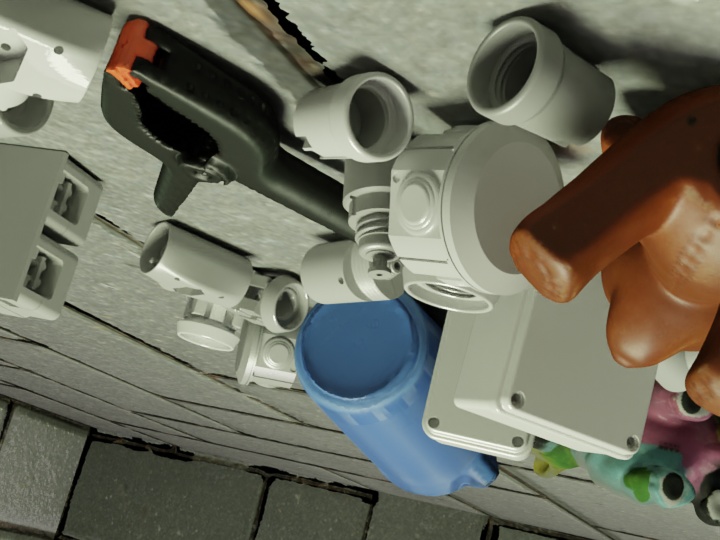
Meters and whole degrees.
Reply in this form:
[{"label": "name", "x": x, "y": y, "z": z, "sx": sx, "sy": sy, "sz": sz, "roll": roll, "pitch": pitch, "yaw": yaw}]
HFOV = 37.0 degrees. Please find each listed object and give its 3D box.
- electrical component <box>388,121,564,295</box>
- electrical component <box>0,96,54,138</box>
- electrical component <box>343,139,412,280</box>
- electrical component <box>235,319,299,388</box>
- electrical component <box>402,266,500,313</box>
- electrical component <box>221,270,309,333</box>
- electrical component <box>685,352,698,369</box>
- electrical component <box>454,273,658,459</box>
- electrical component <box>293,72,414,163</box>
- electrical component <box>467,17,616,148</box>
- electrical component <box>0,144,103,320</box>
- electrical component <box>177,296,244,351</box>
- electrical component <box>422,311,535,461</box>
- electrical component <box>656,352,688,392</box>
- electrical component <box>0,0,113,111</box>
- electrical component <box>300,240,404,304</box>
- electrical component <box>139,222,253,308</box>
[{"label": "electrical component", "x": 0.055, "y": -0.030, "z": 0.505, "sx": 0.080, "sy": 0.080, "sz": 0.051, "roll": 28, "pitch": 166, "yaw": -40}, {"label": "electrical component", "x": -0.193, "y": -0.094, "z": 0.559, "sx": 0.047, "sy": 0.055, "sz": 0.055, "roll": 3, "pitch": 161, "yaw": 24}, {"label": "electrical component", "x": 0.011, "y": -0.033, "z": 0.547, "sx": 0.040, "sy": 0.078, "sz": 0.040, "roll": 2, "pitch": 157, "yaw": 1}, {"label": "electrical component", "x": -0.083, "y": 0.068, "z": 0.983, "sx": 0.051, "sy": 0.080, "sz": 0.080, "roll": 12, "pitch": 166, "yaw": -11}, {"label": "electrical component", "x": 0.057, "y": -0.010, "z": 0.612, "sx": 0.058, "sy": 0.057, "sz": 0.078, "roll": 10, "pitch": 164, "yaw": 18}, {"label": "electrical component", "x": -0.076, "y": 0.025, "z": 0.888, "sx": 0.055, "sy": 0.048, "sz": 0.066, "roll": 12, "pitch": 166, "yaw": 40}, {"label": "electrical component", "x": 0.242, "y": 0.052, "z": 0.680, "sx": 0.045, "sy": 0.045, "sz": 0.055, "roll": 23, "pitch": 162, "yaw": -28}, {"label": "electrical component", "x": 0.126, "y": 0.049, "z": 0.661, "sx": 0.109, "sy": 0.108, "sz": 0.056, "roll": 22, "pitch": 166, "yaw": -25}, {"label": "electrical component", "x": -0.004, "y": -0.069, "z": 0.498, "sx": 0.040, "sy": 0.040, "sz": 0.046, "roll": 26, "pitch": 167, "yaw": -34}, {"label": "electrical component", "x": 0.071, "y": -0.071, "z": 0.418, "sx": 0.046, "sy": 0.040, "sz": 0.040, "roll": 19, "pitch": 165, "yaw": -35}, {"label": "electrical component", "x": -0.286, "y": -0.033, "z": 0.765, "sx": 0.186, "sy": 0.105, "sz": 0.060, "roll": 9, "pitch": 164, "yaw": 22}, {"label": "electrical component", "x": -0.130, "y": 0.038, "z": 0.959, "sx": 0.058, "sy": 0.057, "sz": 0.078, "roll": 20, "pitch": 164, "yaw": -18}, {"label": "electrical component", "x": 0.094, "y": 0.073, "z": 0.767, "sx": 0.078, "sy": 0.113, "sz": 0.057, "roll": 11, "pitch": 167, "yaw": 13}, {"label": "electrical component", "x": 0.199, "y": 0.050, "z": 0.724, "sx": 0.065, "sy": 0.044, "sz": 0.044, "roll": 30, "pitch": 159, "yaw": -29}, {"label": "electrical component", "x": -0.165, "y": -0.102, "z": 0.498, "sx": 0.077, "sy": 0.043, "sz": 0.079, "roll": 21, "pitch": 141, "yaw": -22}, {"label": "electrical component", "x": 0.000, "y": 0.000, "z": 0.728, "sx": 0.043, "sy": 0.043, "sz": 0.081, "roll": 25, "pitch": 162, "yaw": -33}, {"label": "electrical component", "x": -0.138, "y": -0.002, "z": 0.850, "sx": 0.077, "sy": 0.043, "sz": 0.079, "roll": 25, "pitch": 162, "yaw": -33}]
